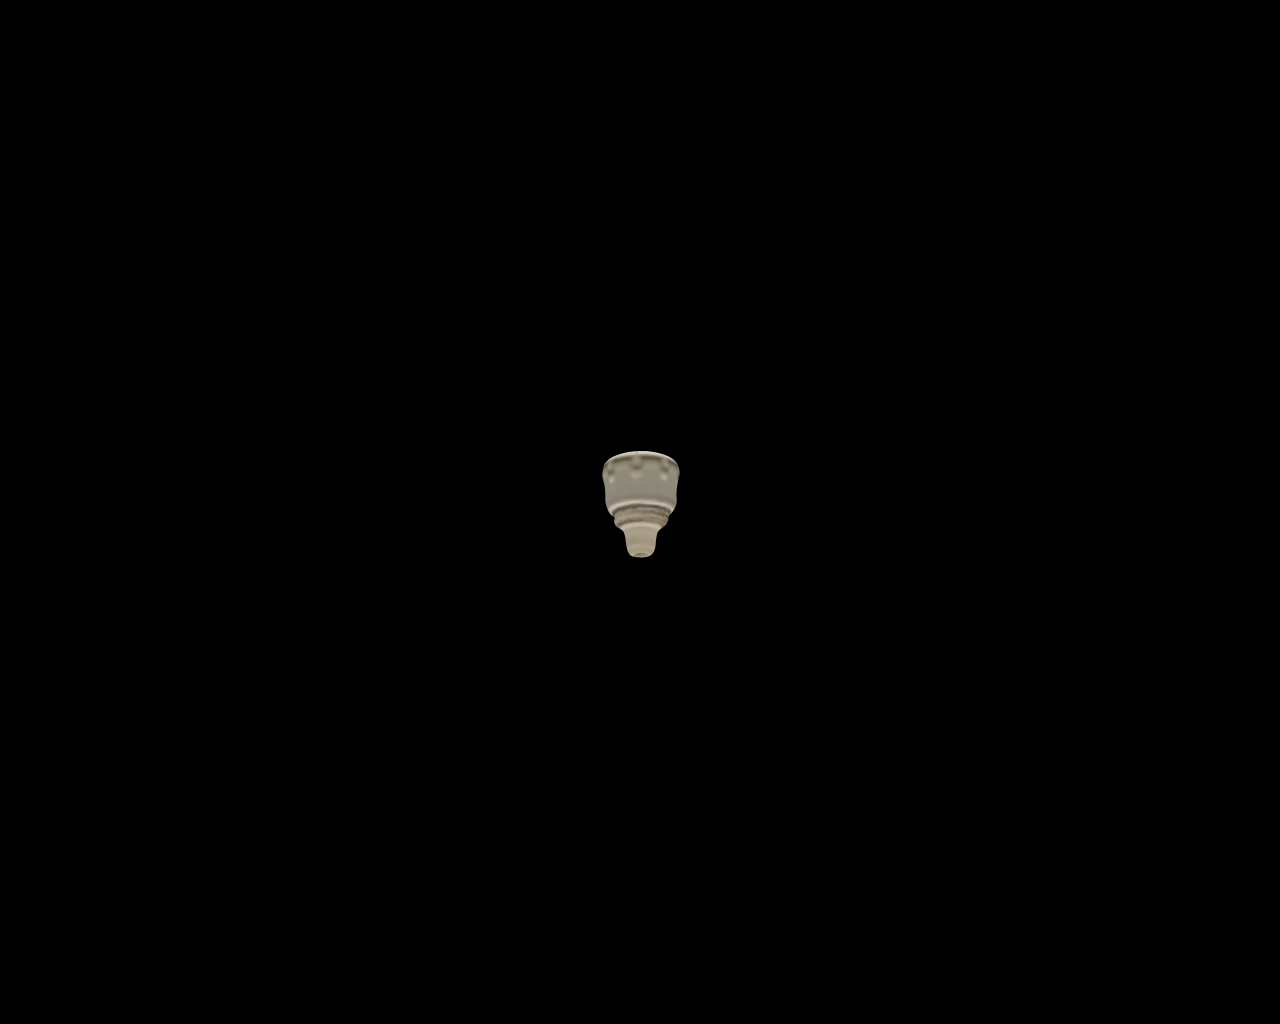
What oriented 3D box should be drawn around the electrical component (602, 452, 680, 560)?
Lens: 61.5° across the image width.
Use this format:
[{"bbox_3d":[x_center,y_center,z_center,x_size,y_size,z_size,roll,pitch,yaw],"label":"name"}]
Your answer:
[{"bbox_3d":[0.001,-0.003,0.650,0.048,0.062,0.048,0,-16,0],"label":"electrical component"}]
